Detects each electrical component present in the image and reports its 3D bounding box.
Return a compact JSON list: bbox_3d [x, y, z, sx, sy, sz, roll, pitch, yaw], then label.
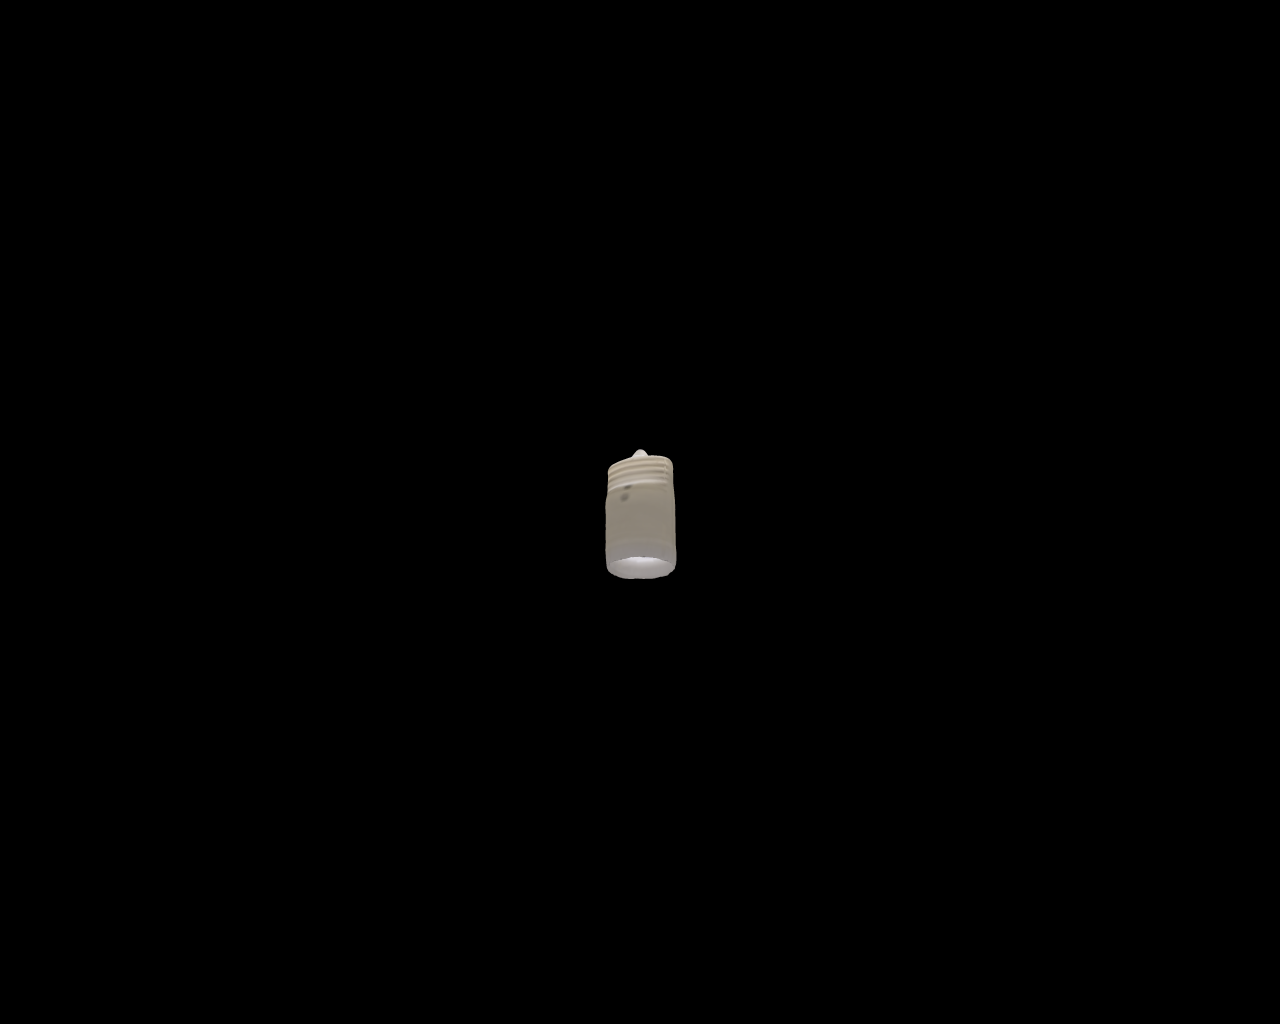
[{"bbox_3d":[0.001,-0.003,0.650,0.043,0.081,0.043,0,-22,0],"label":"electrical component"}]
